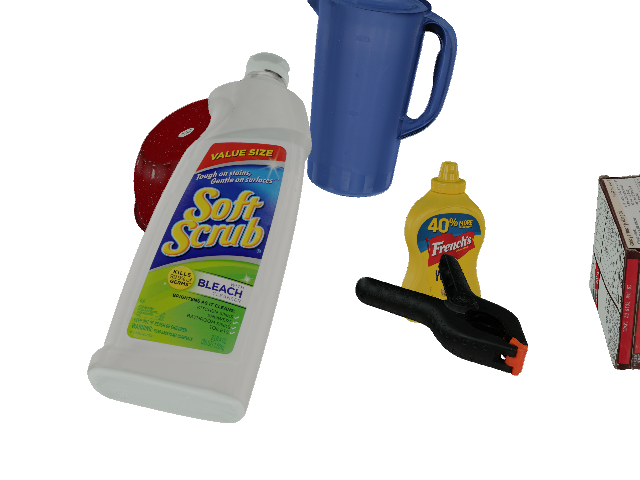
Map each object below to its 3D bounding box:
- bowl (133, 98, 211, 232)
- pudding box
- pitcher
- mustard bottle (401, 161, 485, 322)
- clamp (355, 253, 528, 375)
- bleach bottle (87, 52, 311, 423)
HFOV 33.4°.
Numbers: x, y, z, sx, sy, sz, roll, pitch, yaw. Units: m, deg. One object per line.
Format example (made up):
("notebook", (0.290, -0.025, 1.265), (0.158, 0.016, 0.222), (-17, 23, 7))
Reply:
("bowl", (-0.104, -0.075, 0.933), (0.162, 0.055, 0.162), (-19, 36, 15))
("pudding box", (0.206, 0.018, 0.704), (0.039, 0.090, 0.113), (0, 28, 4))
("pitcher", (0.060, -0.177, 1.286), (0.144, 0.243, 0.149), (-5, 28, -23))
("mustard bottle", (0.148, 0.001, 1.273), (0.096, 0.192, 0.058), (-1, 15, -11))
("clamp", (0.129, 0.063, 0.981), (0.120, 0.039, 0.172), (-27, 46, -37))
("bleach bottle", (-0.068, -0.014, 0.696), (0.102, 0.250, 0.068), (12, -25, 0))
